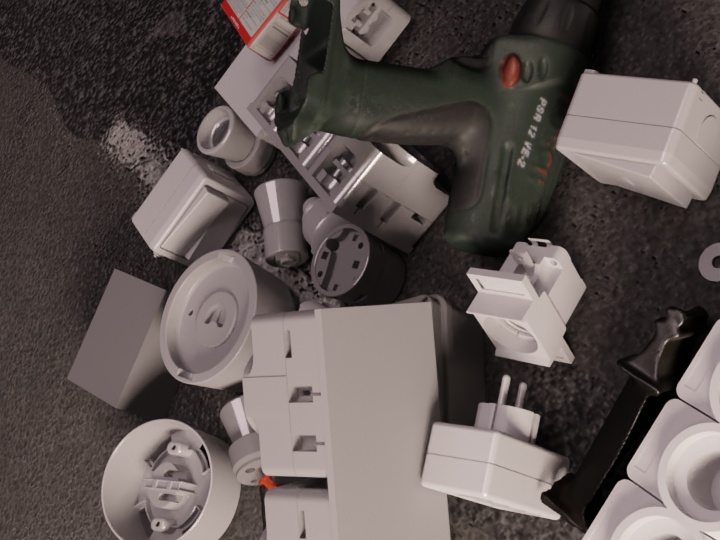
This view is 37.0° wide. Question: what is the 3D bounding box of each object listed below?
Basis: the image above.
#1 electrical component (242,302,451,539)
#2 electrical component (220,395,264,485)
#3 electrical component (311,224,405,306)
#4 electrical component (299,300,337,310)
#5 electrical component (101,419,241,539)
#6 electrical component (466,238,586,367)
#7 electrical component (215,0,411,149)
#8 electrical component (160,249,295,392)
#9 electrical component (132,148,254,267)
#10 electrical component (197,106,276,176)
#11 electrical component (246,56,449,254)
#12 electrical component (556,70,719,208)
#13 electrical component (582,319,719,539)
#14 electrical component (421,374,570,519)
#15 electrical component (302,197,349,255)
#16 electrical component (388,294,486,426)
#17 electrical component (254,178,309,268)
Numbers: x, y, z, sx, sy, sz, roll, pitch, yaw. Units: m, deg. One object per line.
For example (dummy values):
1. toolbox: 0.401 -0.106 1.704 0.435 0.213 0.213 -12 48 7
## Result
1. electrical component: -0.005 0.115 0.620 0.060 0.105 0.186 -7 87 37
2. electrical component: -0.078 0.126 0.801 0.045 0.045 0.055 -37 51 24
3. electrical component: 0.000 0.000 0.786 0.055 0.047 0.055 -19 60 35
4. electrical component: -0.031 0.056 0.792 0.048 0.048 0.062 27 98 45
5. electrical component: -0.143 0.167 0.827 0.099 0.064 0.099 -19 60 35
6. electrical component: 0.106 0.019 0.668 0.042 0.081 0.063 10 56 44
7. electrical component: -0.038 -0.177 0.890 0.150 0.062 0.089 -51 46 12
8. electrical component: -0.099 0.044 0.846 0.108 0.060 0.108 -19 60 35
9. electrical component: -0.146 -0.044 0.927 0.096 0.062 0.061 -52 46 11
10. electrical component: -0.106 -0.110 0.925 0.045 0.055 0.045 -19 60 35
11. electrical component: -0.007 -0.091 0.804 0.061 0.089 0.150 -51 46 13
12. electrical component: 0.168 -0.080 0.662 0.096 0.062 0.061 17 83 45
13. electrical component: 0.192 0.112 0.553 0.089 0.062 0.150 34 95 45
14. electrical component: 0.085 0.101 0.639 0.047 0.083 0.075 1 72 42
15. electrical component: -0.025 -0.036 0.828 0.048 0.048 0.062 -54 38 10
16. electrical component: 0.036 0.079 0.711 0.078 0.057 0.113 -18 60 36
17. electrical component: -0.061 -0.035 0.862 0.044 0.044 0.065 -23 62 33
